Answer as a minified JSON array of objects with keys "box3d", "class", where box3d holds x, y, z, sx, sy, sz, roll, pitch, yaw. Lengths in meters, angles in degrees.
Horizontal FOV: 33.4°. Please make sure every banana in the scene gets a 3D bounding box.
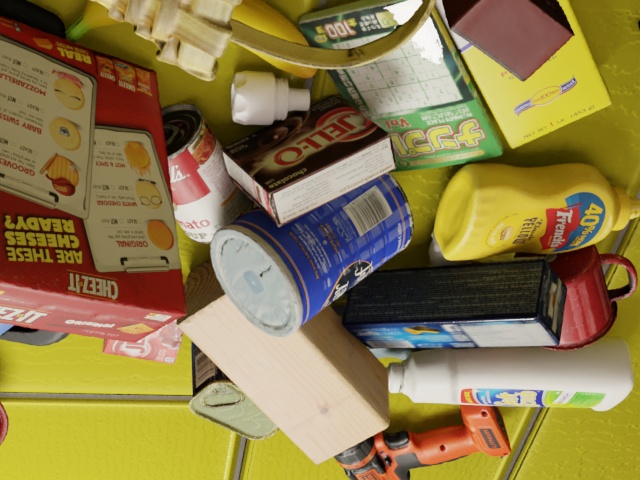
[{"box3d":[-0.089,-0.168,0.810,0.197,0.037,0.070,8,145,-14],"class":"banana"}]

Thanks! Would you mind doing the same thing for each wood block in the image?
[{"box3d":[-0.031,0.102,1.003,0.091,0.090,0.206,-32,115,20],"class":"wood block"}]

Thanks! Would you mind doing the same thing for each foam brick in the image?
[{"box3d":[0.134,-0.164,0.772,0.078,0.053,0.051,28,124,-28],"class":"foam brick"}]

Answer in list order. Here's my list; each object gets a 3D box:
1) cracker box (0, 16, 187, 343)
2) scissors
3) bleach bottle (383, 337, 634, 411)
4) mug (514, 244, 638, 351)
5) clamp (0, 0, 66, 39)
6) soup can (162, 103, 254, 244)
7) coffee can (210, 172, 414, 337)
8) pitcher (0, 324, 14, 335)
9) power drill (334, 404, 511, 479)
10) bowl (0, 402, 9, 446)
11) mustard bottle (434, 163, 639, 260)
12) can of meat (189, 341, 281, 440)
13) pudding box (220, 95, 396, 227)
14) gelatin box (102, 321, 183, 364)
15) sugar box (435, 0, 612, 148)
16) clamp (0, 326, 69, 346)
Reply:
[{"box3d":[-0.190,-0.043,0.765,0.163,0.214,0.072,15,145,-43],"class":"cracker box"},{"box3d":[0.071,0.124,1.121,0.201,0.016,0.096,29,124,-31],"class":"scissors"},{"box3d":[0.186,0.141,1.103,0.250,0.068,0.103,-1,157,-7],"class":"bleach bottle"},{"box3d":[0.242,0.042,1.014,0.117,0.093,0.081,-11,130,17],"class":"mug"},{"box3d":[-0.289,-0.190,0.758,0.164,0.036,0.210,-15,137,4],"class":"clamp"},{"box3d":[-0.106,-0.054,0.890,0.068,0.068,0.102,-21,132,11],"class":"soup can"},{"box3d":[-0.006,0.001,0.888,0.140,0.103,0.103,-35,144,-31],"class":"coffee can"},{"box3d":[-0.286,0.007,0.889,0.243,0.149,0.144,-37,169,28],"class":"pitcher"},{"box3d":[0.105,0.214,1.184,0.188,0.057,0.184,-20,136,14],"class":"power drill"},{"box3d":[-0.391,0.161,1.063,0.162,0.055,0.162,-4,134,-4],"class":"bowl"},{"box3d":[0.204,-0.027,0.955,0.191,0.058,0.096,-3,137,-20],"class":"mustard bottle"},{"box3d":[-0.082,0.139,1.066,0.102,0.084,0.058,31,123,-32],"class":"can of meat"},{"box3d":[-0.009,-0.066,0.851,0.113,0.090,0.039,-29,128,-15],"class":"pudding box"},{"box3d":[-0.167,0.079,1.034,0.073,0.030,0.089,12,130,-17],"class":"gelatin box"},{"box3d":[0.157,-0.160,0.843,0.093,0.048,0.176,-25,133,16],"class":"sugar box"},{"box3d":[-0.244,0.046,0.979,0.172,0.039,0.120,-13,113,17],"class":"clamp"}]
